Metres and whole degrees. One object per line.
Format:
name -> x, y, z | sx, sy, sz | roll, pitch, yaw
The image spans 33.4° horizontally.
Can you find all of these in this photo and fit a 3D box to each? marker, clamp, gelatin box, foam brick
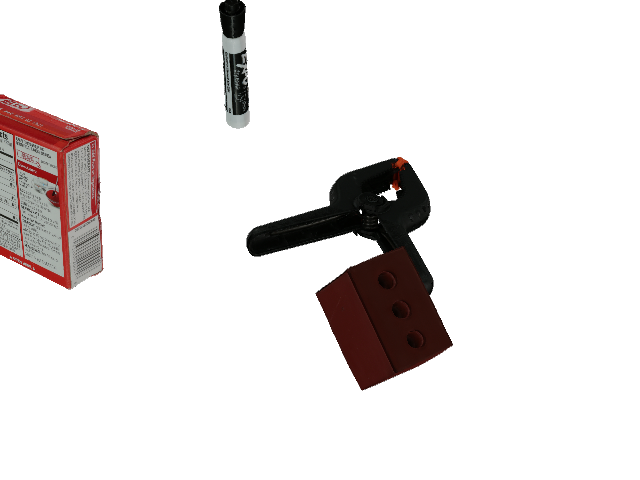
marker -> -0.064, -0.131, 0.795 | 0.020, 0.020, 0.121 | 0, -37, -2
clamp -> 0.052, -0.017, 0.961 | 0.165, 0.036, 0.209 | 20, 34, 20
gelatin box -> -0.155, -0.027, 0.584 | 0.073, 0.089, 0.030 | 22, 35, 27
foam brick -> 0.043, 0.054, 0.728 | 0.052, 0.078, 0.051 | -21, -10, -33
